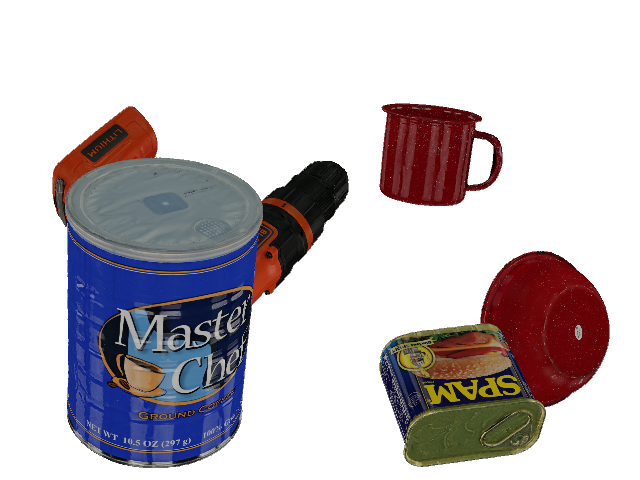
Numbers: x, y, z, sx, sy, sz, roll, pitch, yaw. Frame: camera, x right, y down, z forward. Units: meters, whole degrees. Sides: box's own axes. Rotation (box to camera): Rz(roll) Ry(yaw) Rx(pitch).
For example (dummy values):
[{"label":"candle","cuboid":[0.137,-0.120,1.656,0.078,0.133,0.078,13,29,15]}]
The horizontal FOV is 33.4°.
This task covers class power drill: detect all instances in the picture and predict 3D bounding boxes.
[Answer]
[{"label":"power drill","cuboid":[-0.093,-0.032,0.812,0.188,0.057,0.184,28,50,19]}]

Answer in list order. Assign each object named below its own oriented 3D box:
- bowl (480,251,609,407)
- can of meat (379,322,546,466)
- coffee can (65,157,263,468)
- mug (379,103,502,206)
[{"label":"bowl","cuboid":[0.239,0.091,1.074,0.161,0.162,0.055,0,-1,-32]},{"label":"can of meat","cuboid":[0.100,0.110,0.777,0.102,0.057,0.084,-5,40,-11]},{"label":"coffee can","cuboid":[-0.089,0.039,0.591,0.102,0.140,0.103,6,30,-3]},{"label":"mug","cuboid":[0.111,-0.078,0.992,0.117,0.081,0.093,9,16,13]}]
